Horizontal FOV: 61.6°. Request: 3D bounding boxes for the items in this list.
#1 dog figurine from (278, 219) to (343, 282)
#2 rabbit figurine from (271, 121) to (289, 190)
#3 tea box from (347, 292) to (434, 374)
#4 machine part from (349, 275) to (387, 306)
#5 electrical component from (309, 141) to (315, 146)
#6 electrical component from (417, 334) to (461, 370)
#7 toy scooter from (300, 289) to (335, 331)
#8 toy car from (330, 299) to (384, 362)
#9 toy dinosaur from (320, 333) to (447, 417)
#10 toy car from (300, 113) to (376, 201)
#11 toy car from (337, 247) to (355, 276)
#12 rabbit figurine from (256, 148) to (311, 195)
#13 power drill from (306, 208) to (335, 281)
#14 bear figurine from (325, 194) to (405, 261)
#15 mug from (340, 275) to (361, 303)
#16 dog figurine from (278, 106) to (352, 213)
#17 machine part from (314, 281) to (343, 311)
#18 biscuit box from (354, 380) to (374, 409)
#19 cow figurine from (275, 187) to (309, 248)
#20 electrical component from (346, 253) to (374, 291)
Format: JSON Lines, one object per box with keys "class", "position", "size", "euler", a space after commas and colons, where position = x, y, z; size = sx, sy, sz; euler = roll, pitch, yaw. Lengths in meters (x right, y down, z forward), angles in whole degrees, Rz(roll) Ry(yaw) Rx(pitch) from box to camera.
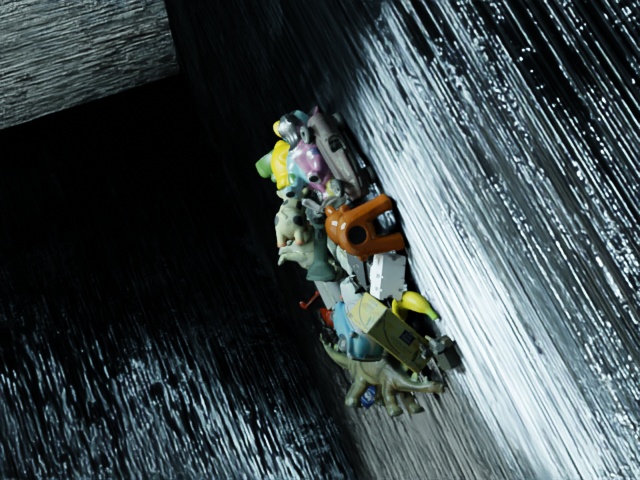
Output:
{"class": "dog figurine", "position": [-0.007, 0.023, 1.533], "size": [0.121, 0.190, 0.172], "euler": [-88, 18, -58]}
{"class": "rabbit figurine", "position": [-0.048, -0.224, 1.337], "size": [0.173, 0.122, 0.162], "euler": [-30, 72, 63]}
{"class": "tea box", "position": [0.148, 0.191, 1.103], "size": [0.169, 0.068, 0.098], "euler": [40, 178, -28]}
{"class": "machine part", "position": [0.128, 0.133, 1.263], "size": [0.139, 0.084, 0.039], "euler": [52, 125, 17]}
{"class": "electrical component", "position": [0.013, -0.220, 1.137], "size": [0.063, 0.094, 0.021], "euler": [35, 139, -3]}
{"class": "electrical component", "position": [0.227, 0.214, 1.032], "size": [0.102, 0.045, 0.078], "euler": [126, 122, -75]}
{"class": "toy scooter", "position": [0.017, 0.214, 1.688], "size": [0.184, 0.135, 0.075], "euler": [62, 165, 18]}
{"class": "toy car", "position": [0.095, 0.187, 1.201], "size": [0.103, 0.109, 0.162], "euler": [-58, 34, 31]}
{"class": "toy dinosaur", "position": [0.127, 0.308, 1.312], "size": [0.472, 0.105, 0.198], "euler": [-8, 77, 55]}
{"class": "toy car", "position": [0.036, -0.170, 1.064], "size": [0.202, 0.089, 0.053], "euler": [62, 162, 20]}
{"class": "toy car", "position": [0.069, 0.014, 1.316], "size": [0.074, 0.056, 0.201], "euler": [-125, 18, -44]}
{"class": "rabbit figurine", "position": [-0.075, -0.189, 1.512], "size": [0.170, 0.121, 0.159], "euler": [52, 164, -13]}
{"class": "power drill", "position": [-0.003, -0.004, 1.350], "size": [0.232, 0.086, 0.207], "euler": [-86, -11, -78]}
{"class": "bear figurine", "position": [0.081, -0.026, 1.102], "size": [0.196, 0.132, 0.120], "euler": [-112, 2, -82]}
{"class": "mug", "position": [0.092, 0.140, 1.334], "size": [0.110, 0.081, 0.107], "euler": [7, 127, 62]}
{"class": "dog figurine", "position": [-0.011, -0.188, 1.197], "size": [0.108, 0.191, 0.219], "euler": [-31, 50, 38]}
{"class": "machine part", "position": [0.024, 0.126, 1.642], "size": [0.243, 0.079, 0.079], "euler": [62, 166, 17]}
{"class": "biscuit box", "position": [0.135, 0.396, 1.515], "size": [0.059, 0.063, 0.203], "euler": [53, -173, -5]}
{"class": "cow figurine", "position": [-0.073, -0.073, 1.399], "size": [0.195, 0.086, 0.127], "euler": [-76, -19, -66]}
{"class": "electrical component", "position": [0.107, 0.045, 1.214], "size": [0.134, 0.058, 0.114], "euler": [-127, 18, -50]}
